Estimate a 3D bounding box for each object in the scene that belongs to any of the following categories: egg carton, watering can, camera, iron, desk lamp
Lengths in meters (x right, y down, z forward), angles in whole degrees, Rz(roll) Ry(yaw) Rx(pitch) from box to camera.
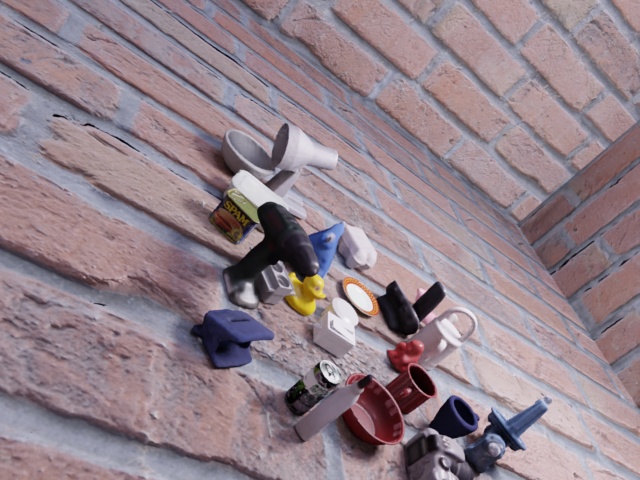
[{"bbox_3d":[0.100,0.021,1.667,0.108,0.069,0.150,12,39,-50],"label":"egg carton"},{"bbox_3d":[0.327,0.246,1.514,0.101,0.193,0.173,35,26,-19],"label":"watering can"},{"bbox_3d":[0.255,0.468,1.161,0.137,0.100,0.143,36,25,-19],"label":"camera"},{"bbox_3d":[0.013,0.005,1.467,0.119,0.141,0.259,44,24,-1],"label":"iron"},{"bbox_3d":[-0.065,-0.194,1.571,0.204,0.213,0.117,28,29,-33],"label":"desk lamp"}]

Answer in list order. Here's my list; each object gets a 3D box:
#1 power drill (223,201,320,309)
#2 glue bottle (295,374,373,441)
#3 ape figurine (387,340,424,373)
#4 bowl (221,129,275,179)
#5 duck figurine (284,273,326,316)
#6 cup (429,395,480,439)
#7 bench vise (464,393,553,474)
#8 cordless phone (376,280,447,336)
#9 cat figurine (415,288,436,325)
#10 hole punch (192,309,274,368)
[{"bbox_3d":[-0.100,0.040,1.150,0.076,0.208,0.229,22,33,-41],"label":"power drill"},{"bbox_3d":[0.033,0.288,1.009,0.037,0.173,0.078,52,25,17],"label":"glue bottle"},{"bbox_3d":[0.218,0.280,1.411,0.076,0.092,0.078,48,24,7],"label":"ape figurine"},{"bbox_3d":[-0.208,-0.219,1.557,0.168,0.074,0.167,36,26,-20],"label":"bowl"},{"bbox_3d":[-0.032,0.109,1.298,0.104,0.086,0.078,49,24,9],"label":"duck figurine"},{"bbox_3d":[0.308,0.423,1.323,0.118,0.094,0.091,23,32,-40],"label":"cup"},{"bbox_3d":[0.459,0.458,1.352,0.121,0.219,0.208,45,24,0],"label":"bench vise"},{"bbox_3d":[0.257,0.156,1.558,0.094,0.184,0.147,17,36,-46],"label":"cordless phone"},{"bbox_3d":[0.315,0.199,1.663,0.127,0.117,0.067,48,24,8],"label":"cat figurine"},{"bbox_3d":[-0.153,0.162,1.017,0.109,0.091,0.101,7,44,-54],"label":"hole punch"}]
